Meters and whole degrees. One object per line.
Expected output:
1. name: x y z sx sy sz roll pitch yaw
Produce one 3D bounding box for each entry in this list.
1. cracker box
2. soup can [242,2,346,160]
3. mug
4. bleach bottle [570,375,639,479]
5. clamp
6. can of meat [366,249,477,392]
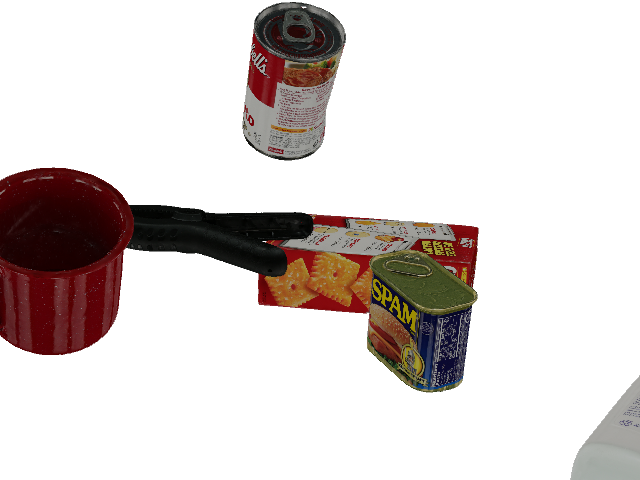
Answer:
1. cracker box: 0.056 0.027 1.134 0.214 0.072 0.164 5 15 10
2. soup can: -0.022 -0.120 0.812 0.068 0.068 0.102 0 -41 -11
3. mug: -0.171 0.021 0.646 0.093 0.082 0.117 37 49 23
4. bleach bottle: 0.242 0.100 0.635 0.103 0.068 0.250 19 30 31
5. clamp: -0.112 -0.006 0.936 0.210 0.036 0.164 5 12 0
6. can of meat: 0.081 0.068 0.895 0.057 0.084 0.102 -12 30 -27
